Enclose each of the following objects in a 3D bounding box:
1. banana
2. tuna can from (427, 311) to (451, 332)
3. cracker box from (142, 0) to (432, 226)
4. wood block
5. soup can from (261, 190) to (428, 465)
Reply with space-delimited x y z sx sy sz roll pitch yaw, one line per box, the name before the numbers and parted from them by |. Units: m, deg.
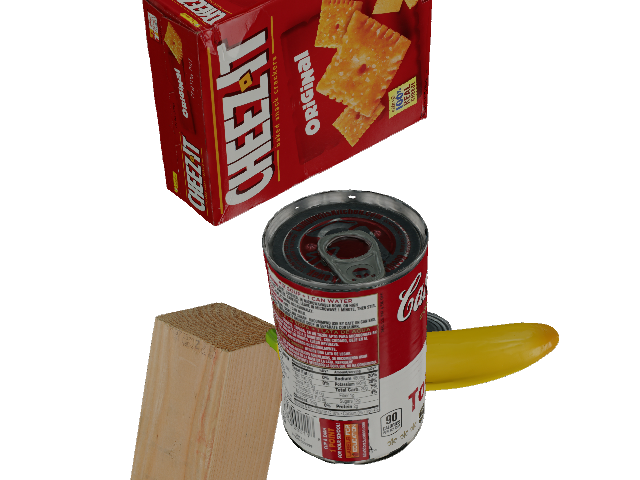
banana | 0.056 0.071 0.692 0.198 0.037 0.069 1 28 7
tuna can | 0.084 0.099 1.036 0.086 0.034 0.086 -1 22 0
cracker box | -0.014 -0.128 0.775 0.213 0.164 0.072 -30 49 -29
wood block | -0.101 0.170 0.946 0.090 0.206 0.090 21 18 33
soup can | 0.012 0.039 0.462 0.068 0.102 0.068 -2 35 1
